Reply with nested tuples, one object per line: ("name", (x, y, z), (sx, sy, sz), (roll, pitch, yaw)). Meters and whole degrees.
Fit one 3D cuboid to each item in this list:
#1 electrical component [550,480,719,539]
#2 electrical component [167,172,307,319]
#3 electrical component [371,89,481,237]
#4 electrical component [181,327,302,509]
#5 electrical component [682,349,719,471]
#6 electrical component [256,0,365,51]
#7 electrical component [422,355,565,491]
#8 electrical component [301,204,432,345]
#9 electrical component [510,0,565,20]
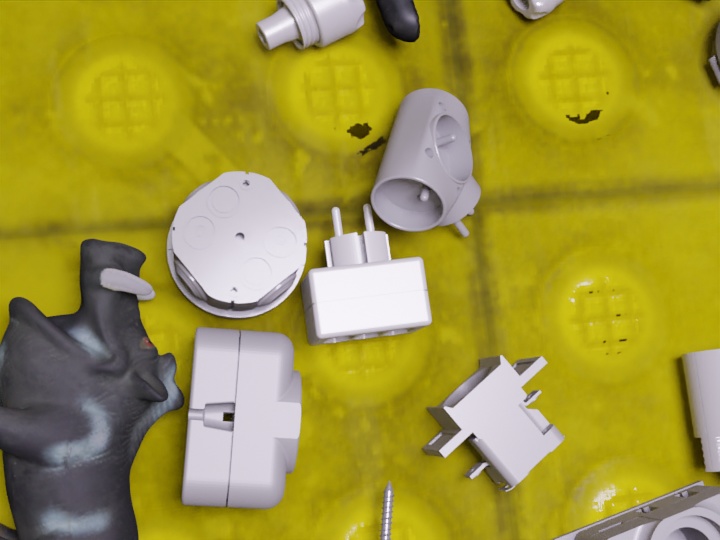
("electrical component", (0.142, 0.202, 0.604), (0.186, 0.060, 0.105), (-18, 84, -11))
("electrical component", (-0.069, -0.014, 0.610), (0.080, 0.051, 0.080), (1, 81, -9))
("electrical component", (0.046, -0.053, 0.632), (0.079, 0.044, 0.077), (50, 41, -33))
("electrical component", (-0.065, 0.082, 0.594), (0.059, 0.053, 0.095), (5, 80, -8))
("electrical component", (0.221, 0.088, 0.643), (0.043, 0.043, 0.081), (-5, 82, -10))
("electrical component", (-0.031, -0.152, 0.642), (0.062, 0.043, 0.043), (-29, 86, -11))
("electrical component", (0.080, 0.088, 0.622), (0.081, 0.042, 0.063), (-41, 92, -12))
("electrical component", (0.000, 0.000, 0.620), (0.066, 0.047, 0.076), (-7, 82, -10))
("electrical component", (0.123, -0.186, 0.676), (0.061, 0.035, 0.035), (-38, 88, -15))
